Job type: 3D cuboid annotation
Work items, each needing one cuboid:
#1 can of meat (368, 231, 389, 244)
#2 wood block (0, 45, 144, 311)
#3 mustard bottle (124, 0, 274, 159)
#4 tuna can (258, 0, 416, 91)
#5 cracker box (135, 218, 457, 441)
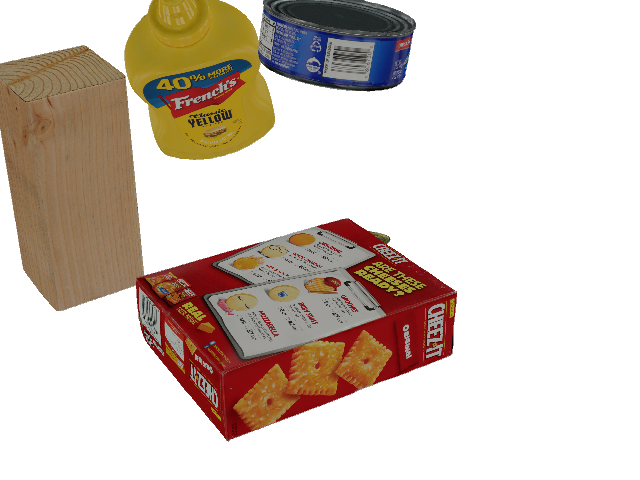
[{"bbox_3d":[0.032,0.039,1.101,0.057,0.084,0.102,10,14,13],"label":"can of meat"},{"bbox_3d":[-0.222,-0.054,0.949,0.090,0.206,0.090,-19,37,-28],"label":"wood block"},{"bbox_3d":[-0.089,-0.125,0.770,0.096,0.058,0.191,-13,-21,-1],"label":"mustard bottle"},{"bbox_3d":[0.008,-0.112,0.596,0.086,0.034,0.086,8,24,-4],"label":"tuna can"},{"bbox_3d":[-0.022,0.065,0.880,0.213,0.072,0.164,-16,32,-28],"label":"cracker box"}]
